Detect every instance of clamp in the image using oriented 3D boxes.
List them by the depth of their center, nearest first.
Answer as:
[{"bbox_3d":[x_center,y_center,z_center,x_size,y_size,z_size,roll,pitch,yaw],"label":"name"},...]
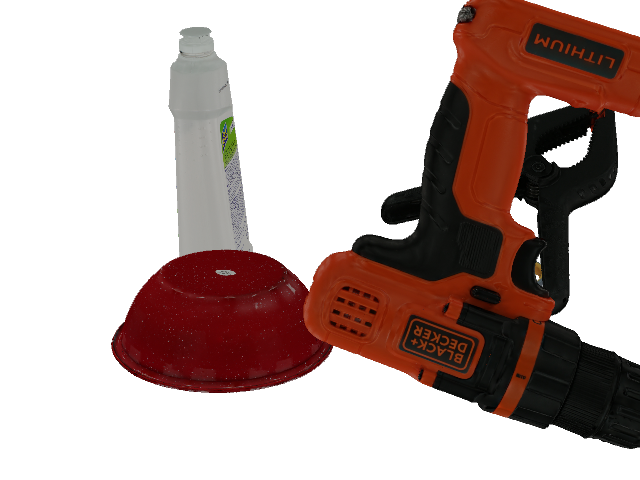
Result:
[{"bbox_3d":[0.175,-0.037,0.834,0.209,0.036,0.165,-37,56,-22],"label":"clamp"}]

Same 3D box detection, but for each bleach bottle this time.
[{"bbox_3d":[-0.106,-0.077,1.003,0.068,0.251,0.102,1,28,4],"label":"bleach bottle"}]

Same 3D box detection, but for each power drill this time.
[{"bbox_3d":[0.103,-0.008,0.503,0.184,0.188,0.057,20,6,2],"label":"power drill"}]

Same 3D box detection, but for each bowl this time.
[{"bbox_3d":[-0.069,0.048,0.768,0.162,0.055,0.162,1,21,-1],"label":"bowl"}]

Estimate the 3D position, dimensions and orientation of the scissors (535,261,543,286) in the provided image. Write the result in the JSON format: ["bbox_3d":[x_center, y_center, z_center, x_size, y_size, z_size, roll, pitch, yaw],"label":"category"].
[{"bbox_3d":[0.143,0.034,1.096,0.201,0.016,0.096,-7,41,-29],"label":"scissors"}]
